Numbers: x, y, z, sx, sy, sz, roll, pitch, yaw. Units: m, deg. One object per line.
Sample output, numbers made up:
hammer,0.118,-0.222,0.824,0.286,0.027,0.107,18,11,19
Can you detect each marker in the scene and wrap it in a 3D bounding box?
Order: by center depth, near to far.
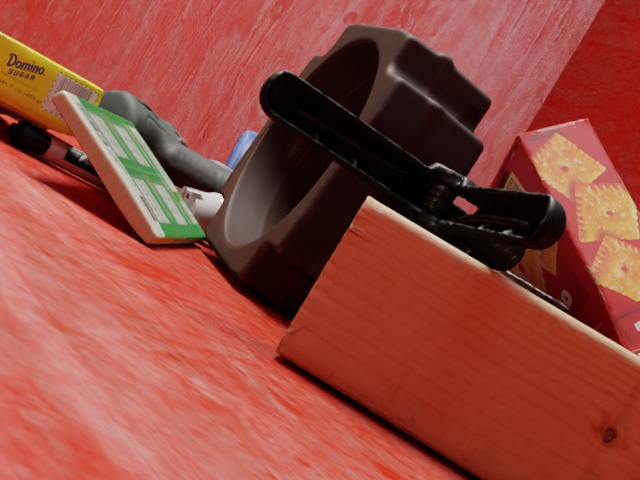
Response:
marker,-0.173,-0.054,0.774,0.121,0.020,0.020,30,2,-41

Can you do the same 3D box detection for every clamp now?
clamp,0.057,-0.026,0.585,0.165,0.036,0.210,30,-3,15

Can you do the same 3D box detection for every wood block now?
wood block,0.091,0.071,0.544,0.206,0.091,0.090,32,1,6

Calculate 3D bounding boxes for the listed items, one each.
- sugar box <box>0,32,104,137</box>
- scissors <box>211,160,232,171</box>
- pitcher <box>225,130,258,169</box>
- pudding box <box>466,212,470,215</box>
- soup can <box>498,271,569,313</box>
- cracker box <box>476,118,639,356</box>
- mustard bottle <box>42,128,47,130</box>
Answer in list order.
sugar box,-0.240,-0.123,0.799,0.093,0.048,0.176,29,-4,-37
scissors,-0.081,-0.016,1.200,0.096,0.016,0.201,-2,-42,38
pitcher,-0.003,-0.035,1.268,0.242,0.149,0.145,28,15,-7
pudding box,0.096,0.017,0.917,0.090,0.039,0.113,37,-39,53
soup can,0.121,0.075,0.754,0.068,0.102,0.068,31,2,-1
cracker box,0.194,0.042,0.817,0.164,0.072,0.214,108,-35,-61
mustard bottle,-0.283,-0.151,0.977,0.191,0.058,0.096,30,2,-30
